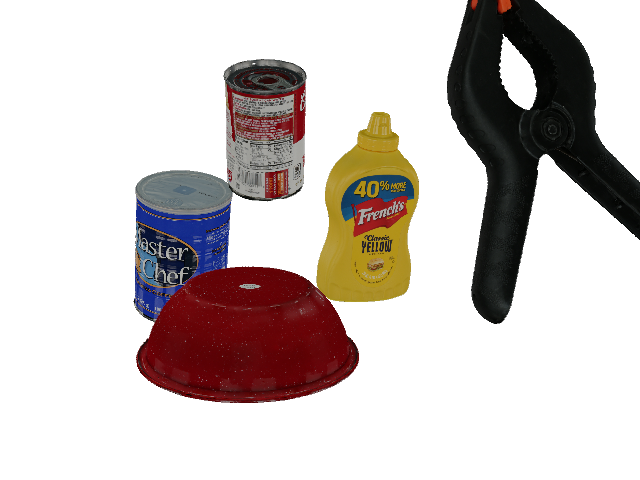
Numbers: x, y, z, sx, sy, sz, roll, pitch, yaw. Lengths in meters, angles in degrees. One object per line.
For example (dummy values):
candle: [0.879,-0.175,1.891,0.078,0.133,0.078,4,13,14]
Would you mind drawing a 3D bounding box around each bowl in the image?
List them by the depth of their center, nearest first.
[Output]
bowl: [-0.051,0.058,0.766,0.162,0.055,0.162,1,17,0]

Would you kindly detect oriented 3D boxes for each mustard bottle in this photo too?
mustard bottle: [0.051,-0.035,1.076,0.096,0.192,0.058,-2,21,-19]

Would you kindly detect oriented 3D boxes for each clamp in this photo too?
clamp: [0.104,-0.045,0.542,0.120,0.171,0.039,-28,2,-21]

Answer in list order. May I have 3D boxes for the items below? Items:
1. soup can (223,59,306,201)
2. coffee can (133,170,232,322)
soup can: [-0.046,-0.092,0.897,0.068,0.102,0.068,1,31,-1]
coffee can: [-0.150,0.007,1.160,0.103,0.140,0.103,5,26,-2]
